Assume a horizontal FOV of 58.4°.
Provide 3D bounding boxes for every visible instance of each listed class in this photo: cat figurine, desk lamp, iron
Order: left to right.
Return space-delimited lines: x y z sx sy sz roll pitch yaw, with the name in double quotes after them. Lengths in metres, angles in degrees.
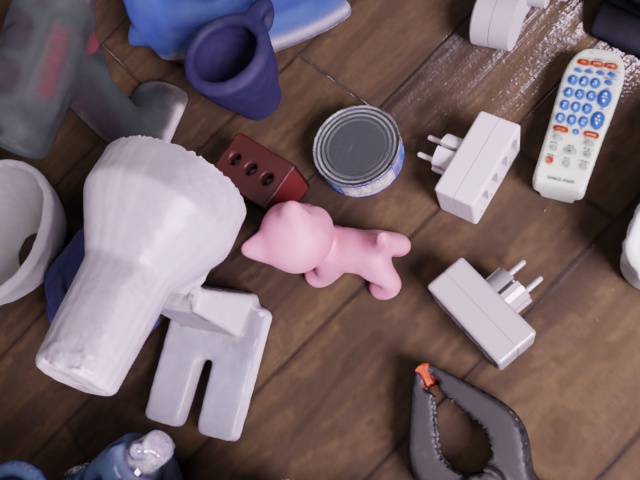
-0.120 0.050 0.462 0.117 0.214 0.203 7 74 20 "desk lamp"
-0.107 -0.279 0.610 0.257 0.142 0.119 2 73 19 "iron"
0.005 0.002 0.491 0.127 0.118 0.067 5 74 20 "cat figurine"

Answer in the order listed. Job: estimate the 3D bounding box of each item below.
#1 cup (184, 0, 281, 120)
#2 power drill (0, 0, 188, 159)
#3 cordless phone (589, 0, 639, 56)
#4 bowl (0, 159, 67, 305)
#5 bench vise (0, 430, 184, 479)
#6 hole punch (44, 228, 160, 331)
-0.072 -0.178 0.590 0.091 0.095 0.118 28 82 24 "cup"
-0.225 -0.172 0.574 0.075 0.209 0.230 15 77 22 "power drill"
0.288 -0.221 0.436 0.147 0.185 0.094 36 86 25 "cordless phone"
-0.340 0.001 0.627 0.167 0.075 0.167 -6 70 16 "bowl"
-0.223 0.204 0.439 0.121 0.220 0.207 37 86 25 "bench vise"
-0.227 0.059 0.562 0.101 0.091 0.108 -29 65 7 "hole punch"
